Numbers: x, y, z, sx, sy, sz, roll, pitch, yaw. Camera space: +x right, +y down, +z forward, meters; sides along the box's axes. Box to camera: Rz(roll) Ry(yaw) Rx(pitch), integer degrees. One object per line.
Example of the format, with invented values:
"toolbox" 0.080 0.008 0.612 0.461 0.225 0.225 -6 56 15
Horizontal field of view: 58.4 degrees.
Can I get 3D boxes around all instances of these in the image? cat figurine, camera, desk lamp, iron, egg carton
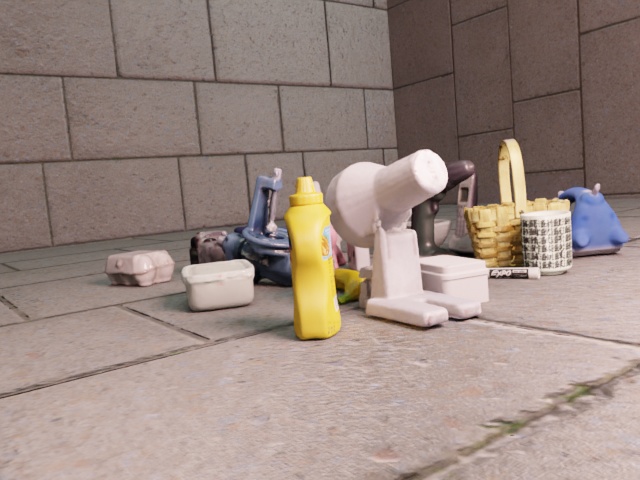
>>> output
"cat figurine" 0.011 0.004 1.244 0.067 0.118 0.128 -3 6 14
"camera" -0.216 0.026 1.307 0.137 0.101 0.142 -8 6 -34
"desk lamp" 0.106 -0.008 0.765 0.118 0.213 0.202 -8 6 -32
"iron" 0.520 -0.045 1.179 0.118 0.141 0.258 -5 5 -1
"egg carton" -0.399 0.062 1.263 0.149 0.069 0.107 -1 7 35

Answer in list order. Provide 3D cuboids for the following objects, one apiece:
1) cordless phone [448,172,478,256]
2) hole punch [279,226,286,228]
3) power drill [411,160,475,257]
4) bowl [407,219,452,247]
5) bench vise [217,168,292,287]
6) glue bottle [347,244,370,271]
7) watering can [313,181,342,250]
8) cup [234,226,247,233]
"cordless phone" 0.343 -0.058 1.246 0.094 0.185 0.147 -7 6 -22
"hole punch" -0.071 0.011 1.391 0.108 0.091 0.101 -3 6 17
"power drill" 0.239 -0.059 1.229 0.076 0.208 0.228 -10 7 -41
"bowl" 0.235 -0.006 1.383 0.167 0.075 0.167 -5 5 1
"bench vise" -0.122 -0.021 1.085 0.207 0.220 0.122 -3 6 18
"glue bottle" 0.076 -0.024 1.187 0.037 0.173 0.078 -6 6 -11
"watering can" 0.004 -0.054 1.468 0.173 0.194 0.100 -7 6 -24
"cup" -0.164 0.012 1.444 0.092 0.095 0.117 -7 6 -20
